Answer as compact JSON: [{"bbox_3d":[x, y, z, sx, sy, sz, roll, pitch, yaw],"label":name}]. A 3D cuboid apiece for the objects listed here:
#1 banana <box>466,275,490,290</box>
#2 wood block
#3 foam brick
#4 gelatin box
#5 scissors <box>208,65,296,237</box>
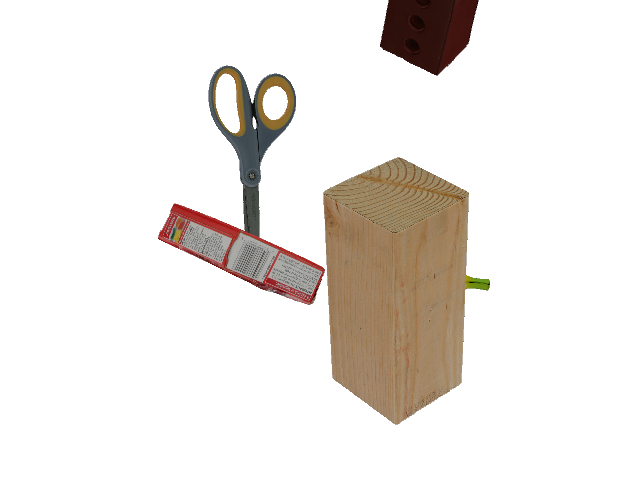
[{"bbox_3d":[0.104,0.017,1.190,0.069,0.037,0.198,2,24,-32],"label":"banana"},{"bbox_3d":[0.067,0.045,0.942,0.090,0.206,0.091,-26,40,-31],"label":"wood block"},{"bbox_3d":[0.082,-0.172,0.782,0.053,0.078,0.051,29,54,17],"label":"foam brick"},{"bbox_3d":[-0.052,0.010,0.711,0.073,0.030,0.089,22,-3,44],"label":"gelatin box"},{"bbox_3d":[-0.053,-0.075,1.040,0.096,0.202,0.016,-19,8,-20],"label":"scissors"}]
